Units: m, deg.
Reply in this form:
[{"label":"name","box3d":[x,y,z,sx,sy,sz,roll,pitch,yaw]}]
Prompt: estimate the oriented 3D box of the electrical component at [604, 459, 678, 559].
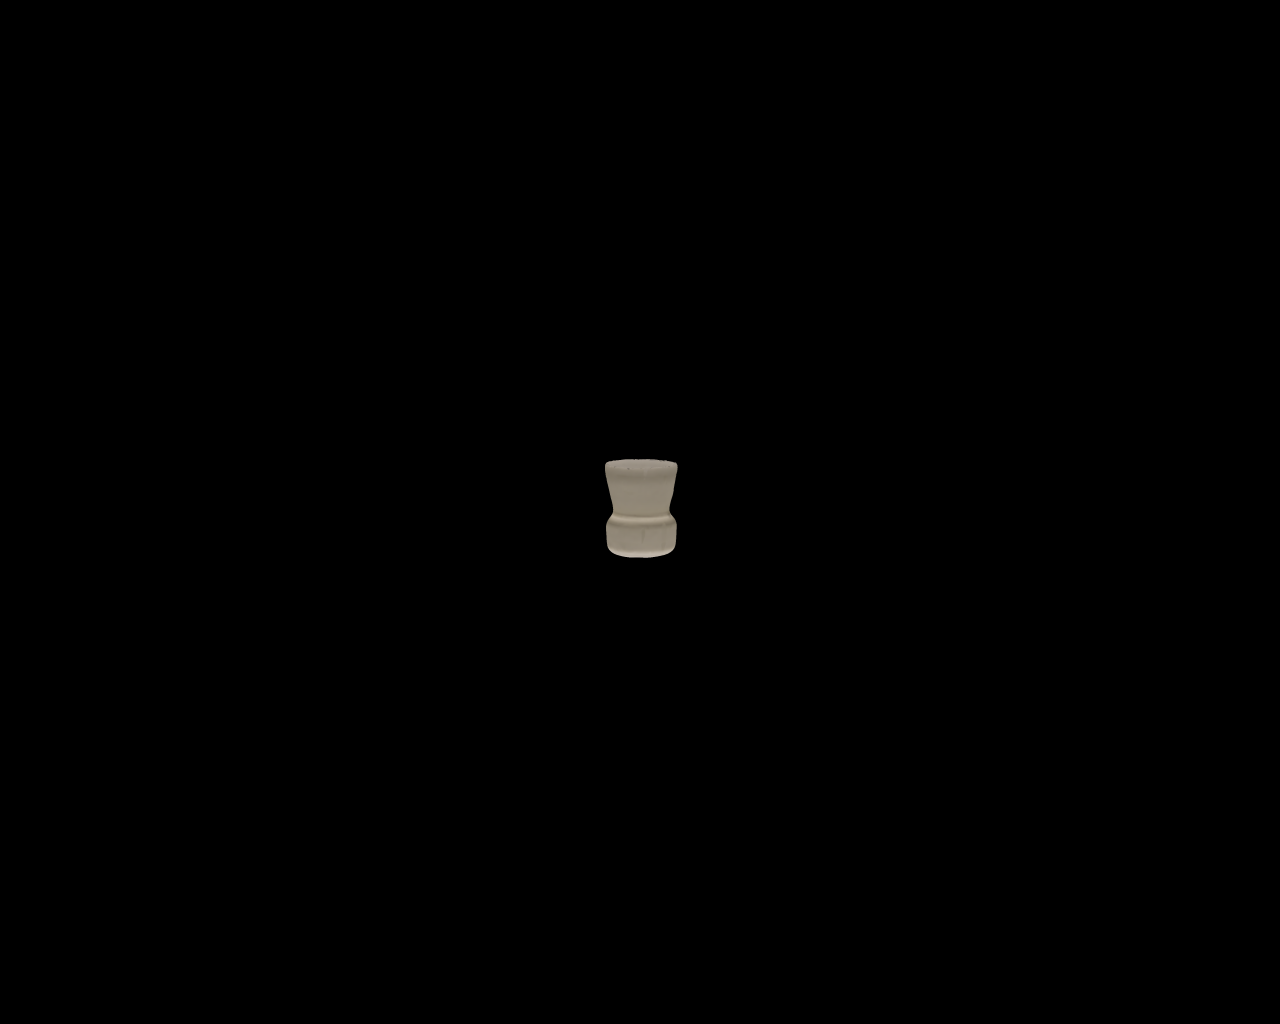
[{"label":"electrical component","box3d":[0.001,-0.003,0.650,0.045,0.055,0.045,0,9,0]}]
